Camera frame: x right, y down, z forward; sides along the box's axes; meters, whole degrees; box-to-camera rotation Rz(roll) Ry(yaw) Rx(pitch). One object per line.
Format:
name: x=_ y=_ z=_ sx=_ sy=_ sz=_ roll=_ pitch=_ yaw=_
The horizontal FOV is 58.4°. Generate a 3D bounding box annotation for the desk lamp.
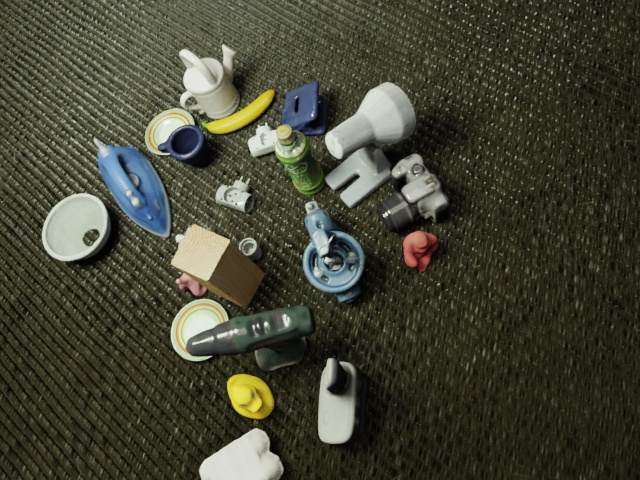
desk lamp: x=0.097 y=-0.195 z=1.179 sx=0.203 sy=0.214 sz=0.117 roll=-40 pitch=66 yaw=-4

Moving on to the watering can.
watering can: x=-0.264 y=-0.385 z=1.348 sx=0.100 sy=0.194 sz=0.173 roll=18 pitch=75 yaw=19

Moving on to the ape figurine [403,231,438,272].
ape figurine: x=0.198 y=0.012 z=1.142 sx=0.078 sy=0.092 sz=0.076 roll=-27 pitch=66 yaw=2

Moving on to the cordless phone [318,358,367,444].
cordless phone: x=0.026 y=0.287 z=1.025 sx=0.094 sy=0.185 sz=0.147 roll=-4 pitch=69 yaw=12

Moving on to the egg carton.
egg carton: x=-0.147 y=0.433 z=1.074 sx=0.150 sy=0.069 sz=0.107 roll=-33 pitch=66 yaw=-1

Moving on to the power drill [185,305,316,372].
power drill: x=-0.110 y=0.191 z=1.082 sx=0.229 sy=0.209 sz=0.075 roll=-19 pitch=66 yaw=6

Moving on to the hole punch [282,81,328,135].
hole punch: x=-0.040 y=-0.300 z=1.319 sx=0.101 sy=0.091 sz=0.108 roll=-2 pitch=69 yaw=13

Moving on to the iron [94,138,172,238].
iron: x=-0.433 y=-0.123 z=1.316 sx=0.118 sy=0.142 sz=0.257 roll=-37 pitch=66 yaw=-2

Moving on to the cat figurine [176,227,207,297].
cat figurine: x=-0.274 y=0.044 z=1.227 sx=0.067 sy=0.118 sz=0.128 roll=14 pitch=73 yaw=18

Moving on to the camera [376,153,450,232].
camera: x=0.179 y=-0.090 z=1.181 sx=0.137 sy=0.101 sz=0.143 roll=-30 pitch=66 yaw=1

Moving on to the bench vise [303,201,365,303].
bench vise: x=0.001 y=0.012 z=1.118 sx=0.121 sy=0.220 sz=0.207 roll=-40 pitch=66 yaw=-4

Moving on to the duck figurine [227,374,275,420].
duck figurine: x=-0.144 y=0.302 z=1.115 sx=0.104 sy=0.086 sz=0.077 roll=36 pitch=81 yaw=23

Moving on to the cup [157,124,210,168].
cup: x=-0.311 y=-0.208 z=1.345 sx=0.117 sy=0.095 sz=0.091 roll=-9 pitch=68 yaw=10

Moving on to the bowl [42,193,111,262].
bowl: x=-0.555 y=-0.020 z=1.342 sx=0.167 sy=0.075 sz=0.167 roll=-4 pitch=68 yaw=12
